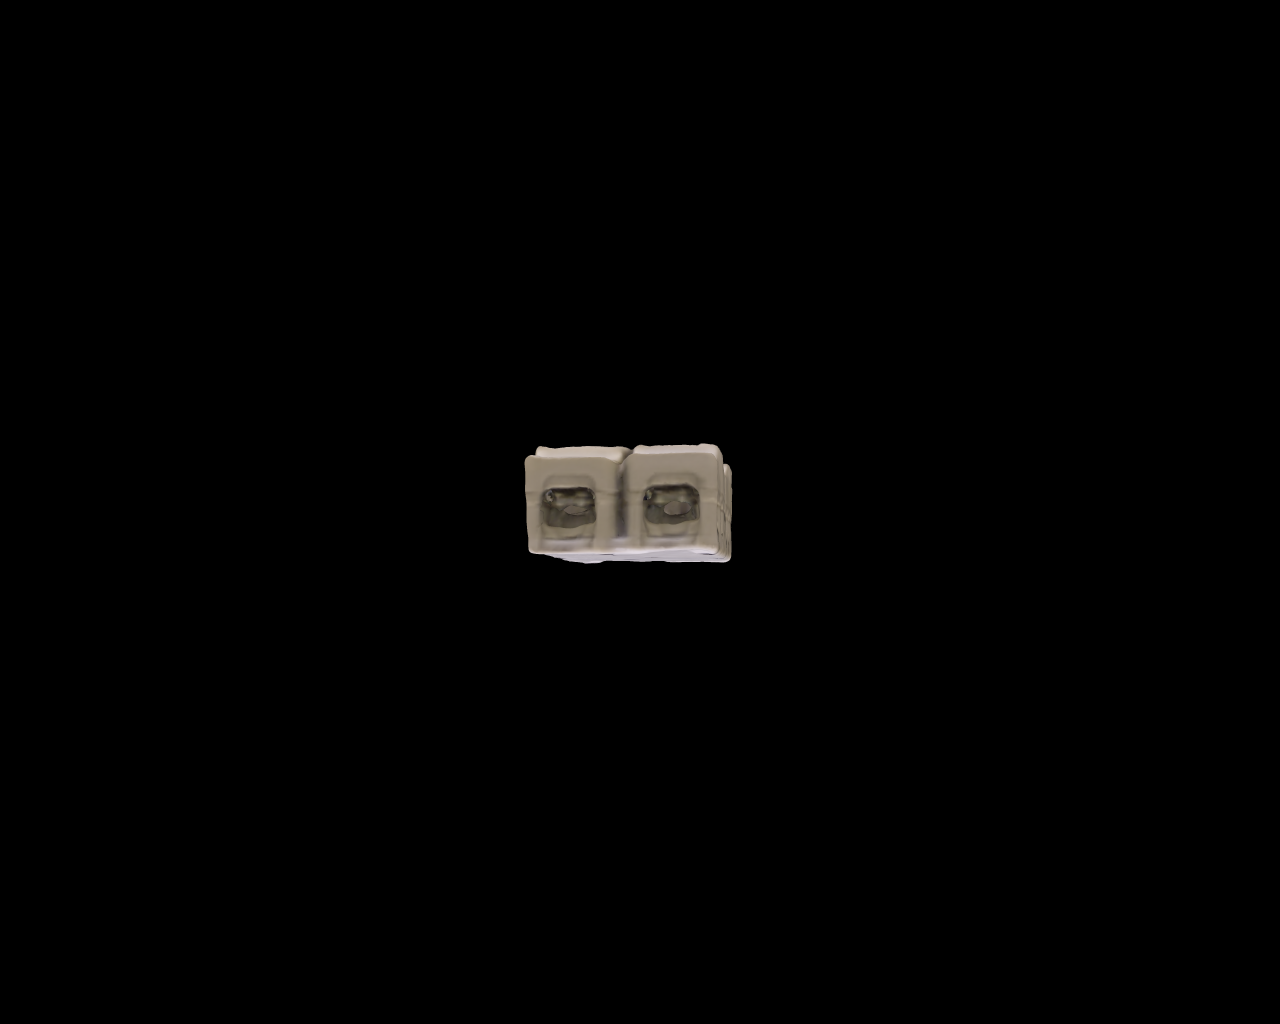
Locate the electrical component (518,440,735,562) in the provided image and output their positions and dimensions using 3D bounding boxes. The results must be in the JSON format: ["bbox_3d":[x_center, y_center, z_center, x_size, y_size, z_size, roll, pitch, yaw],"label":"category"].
[{"bbox_3d":[0.001,-0.003,0.650,0.105,0.060,0.186,-1,-4,8],"label":"electrical component"}]
